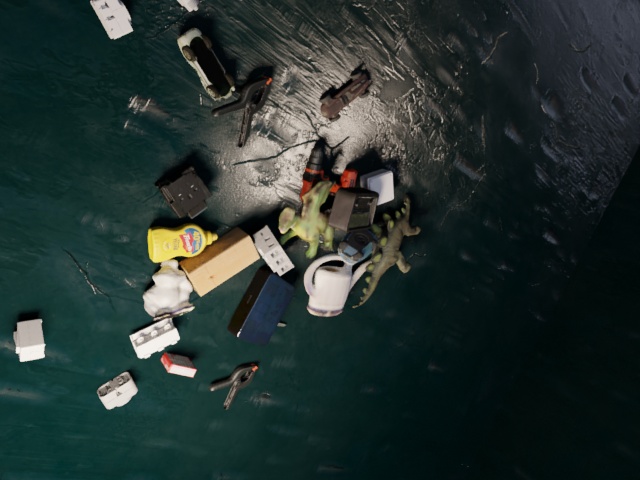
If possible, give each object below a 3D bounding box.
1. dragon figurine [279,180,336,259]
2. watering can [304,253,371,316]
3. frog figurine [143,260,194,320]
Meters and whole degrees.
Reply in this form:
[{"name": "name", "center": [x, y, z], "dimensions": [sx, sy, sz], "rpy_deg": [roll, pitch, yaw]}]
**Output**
[{"name": "dragon figurine", "center": [0.005, -0.082, 1.631], "dimensions": [0.123, 0.237, 0.415], "rpy_deg": [37, 39, 25]}, {"name": "watering can", "center": [0.070, 0.157, 1.817], "dimensions": [0.347, 0.223, 0.105], "rpy_deg": [4, 13, -45]}, {"name": "frog figurine", "center": [-0.435, 0.140, 1.465], "dimensions": [0.138, 0.161, 0.121], "rpy_deg": [-16, -13, -10]}]
